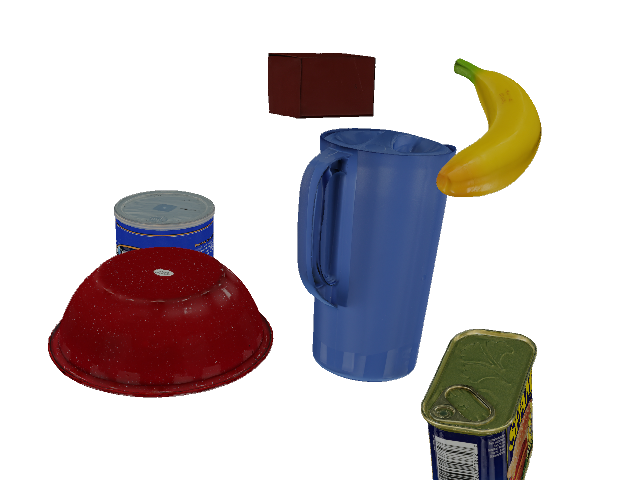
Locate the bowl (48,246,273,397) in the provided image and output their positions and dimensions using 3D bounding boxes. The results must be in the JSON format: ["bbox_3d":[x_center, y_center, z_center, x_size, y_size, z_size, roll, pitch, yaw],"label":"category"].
[{"bbox_3d":[-0.113,0.047,0.763,0.162,0.055,0.162,2,23,-1],"label":"bowl"}]

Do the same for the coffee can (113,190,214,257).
[{"bbox_3d":[-0.162,0.030,1.116,0.103,0.140,0.103,2,22,-1],"label":"coffee can"}]

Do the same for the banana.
[{"bbox_3d":[0.122,-0.075,0.758,0.069,0.037,0.197,8,31,6],"label":"banana"}]

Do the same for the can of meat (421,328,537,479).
[{"bbox_3d":[0.104,0.120,0.683,0.057,0.084,0.102,5,31,21],"label":"can of meat"}]

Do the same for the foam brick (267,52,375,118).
[{"bbox_3d":[0.001,-0.131,0.903,0.078,0.051,0.053,-6,15,-33],"label":"foam brick"}]

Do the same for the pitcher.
[{"bbox_3d":[0.047,0.014,1.061,0.149,0.243,0.145,5,15,-2],"label":"pitcher"}]
